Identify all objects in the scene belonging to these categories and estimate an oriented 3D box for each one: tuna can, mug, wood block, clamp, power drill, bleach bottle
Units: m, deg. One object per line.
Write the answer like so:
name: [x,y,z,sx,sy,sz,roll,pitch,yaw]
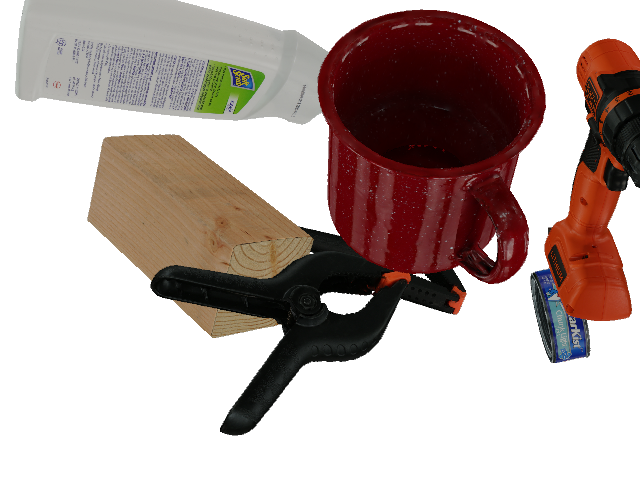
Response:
tuna can: [0.215,0.066,0.962,0.034,0.086,0.086,-12,-1,4]
mug: [0.051,-0.030,0.460,0.093,0.117,0.081,-26,-31,-18]
wood block: [-0.113,-0.011,0.956,0.090,0.091,0.206,-7,34,-43]
clamp: [0.075,0.020,1.248,0.164,0.036,0.210,-22,52,-39]
power drill: [0.219,-0.034,0.794,0.057,0.188,0.184,4,35,-2]
bleach bottle: [-0.095,-0.129,0.800,0.250,0.068,0.103,11,-33,-12]
clamp: [-0.023,0.043,0.696,0.171,0.120,0.039,-24,-18,-33]
